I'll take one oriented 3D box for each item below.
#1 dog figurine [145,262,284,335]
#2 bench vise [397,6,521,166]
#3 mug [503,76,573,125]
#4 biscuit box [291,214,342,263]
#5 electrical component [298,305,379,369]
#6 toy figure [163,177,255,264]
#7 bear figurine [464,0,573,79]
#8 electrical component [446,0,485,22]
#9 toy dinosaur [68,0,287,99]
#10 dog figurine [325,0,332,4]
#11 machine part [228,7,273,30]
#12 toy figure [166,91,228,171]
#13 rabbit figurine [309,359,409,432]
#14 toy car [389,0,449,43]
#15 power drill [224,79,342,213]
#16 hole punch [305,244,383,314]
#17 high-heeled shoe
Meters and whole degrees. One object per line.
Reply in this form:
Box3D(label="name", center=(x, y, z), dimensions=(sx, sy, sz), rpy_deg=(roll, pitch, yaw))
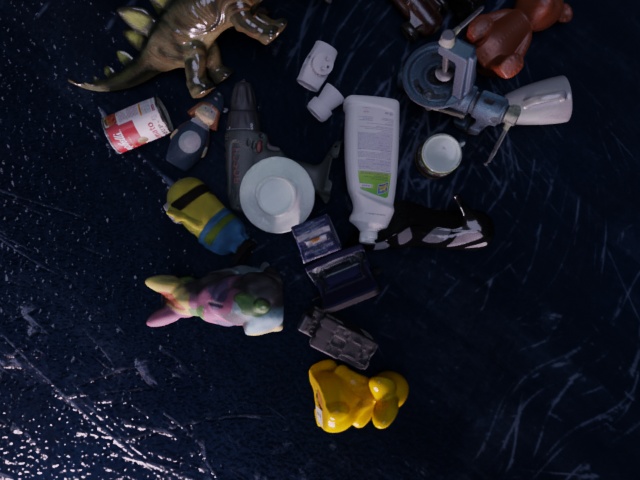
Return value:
Box3D(label="dog figurine", center=(-0.182, 0.103, 0.911), dimensions=(0.219, 0.192, 0.108), rpy_deg=(-3, 99, -16))
Box3D(label="bench vise", center=(0.225, -0.255, 0.873), dimensions=(0.224, 0.240, 0.129), rpy_deg=(39, 88, 16))
Box3D(label="mug", center=(0.377, -0.236, 0.938), dimensions=(0.107, 0.109, 0.080), rpy_deg=(-10, 100, 12))
Box3D(label="biscuit box", center=(-0.002, -0.003, 0.889), dimensions=(0.063, 0.202, 0.059), rpy_deg=(-21, 88, 2))
Box3D(label="electrical component", center=(0.027, 0.166, 0.941), dimensions=(0.134, 0.115, 0.058), rpy_deg=(27, 87, -2))
Box3D(label="toy figure", center=(-0.192, -0.035, 0.949), dimensions=(0.180, 0.082, 0.089), rpy_deg=(36, 73, 5))
Box3D(label="bear figurine", center=(0.346, -0.369, 0.919), dimensions=(0.196, 0.132, 0.120), rpy_deg=(-38, 96, 7))
Box3D(label="electrical component", center=(0.267, -0.447, 0.935), dimensions=(0.074, 0.048, 0.119), rpy_deg=(46, 73, -17))
Box3D(label="toy dinosaur", center=(-0.224, -0.348, 0.901), dimensions=(0.471, 0.105, 0.198), rpy_deg=(-31, 108, 18))
Box3D(label="dog figurine", center=(-0.058, -0.481, 0.891), dimensions=(0.191, 0.172, 0.121), rpy_deg=(8, 82, -8))
Box3D(label="machine part", center=(-0.151, -0.401, 0.955), dimensions=(0.139, 0.039, 0.084), rpy_deg=(12, 87, 0))
Box3D(label="toy figure", center=(-0.215, -0.197, 0.955), dimensions=(0.064, 0.058, 0.154), rpy_deg=(30, 91, -44))
Box3D(label="rabbit figurine", center=(0.080, 0.265, 0.941), dimensions=(0.173, 0.162, 0.122), rpy_deg=(-4, 80, -18))
Box3D(label="toy car", center=(0.141, -0.446, 0.950), dimensions=(0.089, 0.053, 0.202), rpy_deg=(-40, 93, 4))
Box3D(label="power drill", center=(-0.068, -0.154, 0.945), dimensions=(0.207, 0.086, 0.231), rpy_deg=(9, 94, -5))
Box3D(label="hole punch", center=(0.037, 0.058, 0.935), dimensions=(0.142, 0.116, 0.092), rpy_deg=(-25, 98, 2))
Box3D(label="high-heeled shoe", center=(0.185, -0.003, 0.976), dimensions=(0.249, 0.086, 0.145), rpy_deg=(-21, 131, 21))
